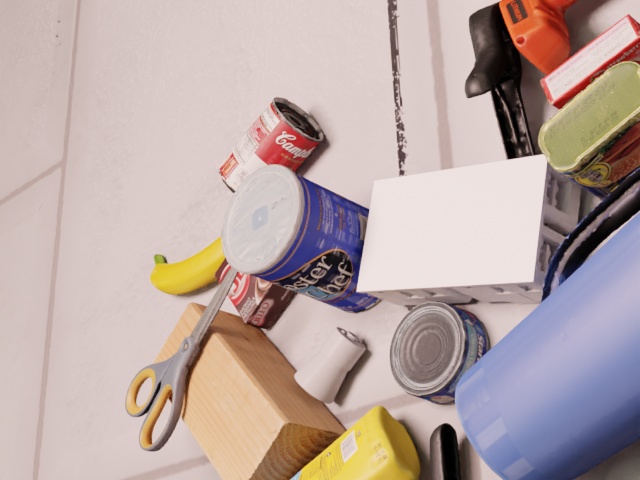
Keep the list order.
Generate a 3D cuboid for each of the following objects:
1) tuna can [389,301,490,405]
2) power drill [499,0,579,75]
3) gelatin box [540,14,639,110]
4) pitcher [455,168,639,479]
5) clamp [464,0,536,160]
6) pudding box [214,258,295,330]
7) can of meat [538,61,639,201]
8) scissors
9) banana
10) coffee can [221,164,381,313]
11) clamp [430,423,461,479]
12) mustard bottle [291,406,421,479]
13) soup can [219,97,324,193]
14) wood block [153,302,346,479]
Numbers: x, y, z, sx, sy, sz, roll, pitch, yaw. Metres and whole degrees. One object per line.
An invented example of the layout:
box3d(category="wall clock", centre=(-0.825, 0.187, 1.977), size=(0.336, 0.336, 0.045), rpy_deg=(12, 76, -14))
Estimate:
box3d(category="tuna can", centre=(0.101, 0.096, 0.917), size=(0.086, 0.033, 0.086), rpy_deg=(-22, 57, 39))
box3d(category="power drill", centre=(0.238, -0.221, 0.867), size=(0.188, 0.057, 0.184), rpy_deg=(-43, 22, 24))
box3d(category="gelatin box", centre=(0.233, -0.128, 0.850), size=(0.089, 0.073, 0.030), rpy_deg=(-38, 48, 30))
box3d(category="pitcher", centre=(0.210, 0.065, 0.752), size=(0.145, 0.149, 0.243), rpy_deg=(47, 118, 3))
box3d(category="clamp", centre=(0.159, -0.139, 0.934), size=(0.039, 0.120, 0.171), rpy_deg=(-10, 41, 22))
box3d(category="pudding box", centre=(-0.055, 0.023, 1.112), size=(0.113, 0.039, 0.090), rpy_deg=(-54, 42, 14))
box3d(category="can of meat", centre=(0.232, -0.080, 0.821), size=(0.102, 0.083, 0.057), rpy_deg=(-42, 46, 25))
box3d(category="scissors", centre=(-0.140, 0.107, 1.046), size=(0.096, 0.016, 0.202), rpy_deg=(19, 87, 50))
box3d(category="banana", centre=(-0.135, 0.022, 1.200), size=(0.198, 0.037, 0.069), rpy_deg=(-19, 60, 40))
box3d(category="coffee can", centre=(-0.007, 0.001, 0.994), size=(0.103, 0.140, 0.103), rpy_deg=(-22, 57, 39))
box3d(category="clamp", centre=(0.105, 0.259, 0.835), size=(0.165, 0.036, 0.210), rpy_deg=(39, 105, 48))
box3d(category="mustard bottle", centre=(-0.003, 0.229, 0.913), size=(0.192, 0.058, 0.096), rpy_deg=(-41, 18, 11))
box3d(category="soup can", centre=(-0.053, -0.093, 1.143), size=(0.102, 0.068, 0.068), rpy_deg=(-48, 44, 21))
box3d(category="wood block", centre=(-0.072, 0.158, 1.031), size=(0.091, 0.090, 0.206), rpy_deg=(-58, 42, 11))
